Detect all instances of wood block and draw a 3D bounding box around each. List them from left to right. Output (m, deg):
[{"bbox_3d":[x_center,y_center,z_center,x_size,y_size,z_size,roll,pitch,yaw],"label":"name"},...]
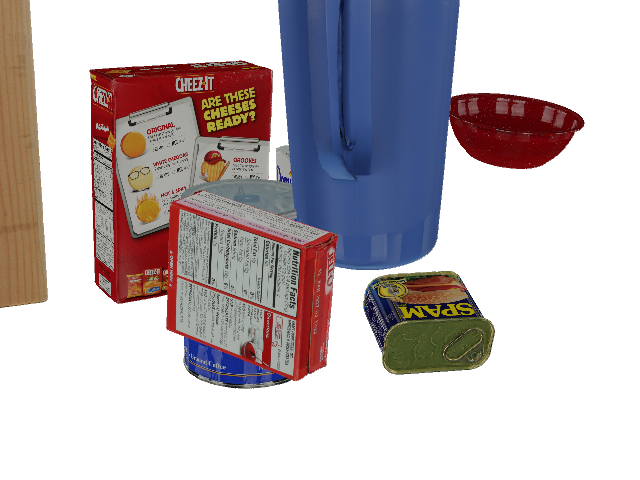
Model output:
[{"bbox_3d":[-0.216,-0.068,0.622,0.090,0.206,0.090,-7,26,-22],"label":"wood block"}]

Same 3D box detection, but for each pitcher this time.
[{"bbox_3d":[0.031,-0.102,0.762,0.149,0.243,0.145,-12,25,-26],"label":"pitcher"}]

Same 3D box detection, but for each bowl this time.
[{"bbox_3d":[0.219,-0.123,1.233,0.162,0.055,0.162,4,23,-2],"label":"bowl"}]

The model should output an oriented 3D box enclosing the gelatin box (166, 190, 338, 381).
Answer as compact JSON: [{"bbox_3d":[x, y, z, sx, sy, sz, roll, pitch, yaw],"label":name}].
[{"bbox_3d":[-0.036,0.022,0.540,0.089,0.073,0.030,17,26,30],"label":"gelatin box"}]

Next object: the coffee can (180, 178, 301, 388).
[{"bbox_3d":[-0.058,0.032,0.845,0.103,0.140,0.103,2,19,-1],"label":"coffee can"}]

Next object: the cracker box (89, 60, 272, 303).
[{"bbox_3d":[-0.134,-0.060,1.025,0.163,0.214,0.072,-9,21,-32],"label":"cracker box"}]

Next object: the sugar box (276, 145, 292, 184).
[{"bbox_3d":[-0.022,-0.020,1.288,0.048,0.176,0.093,-11,25,-18],"label":"sugar box"}]

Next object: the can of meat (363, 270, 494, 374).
[{"bbox_3d":[0.096,0.072,0.975,0.102,0.057,0.084,-2,31,-13],"label":"can of meat"}]
